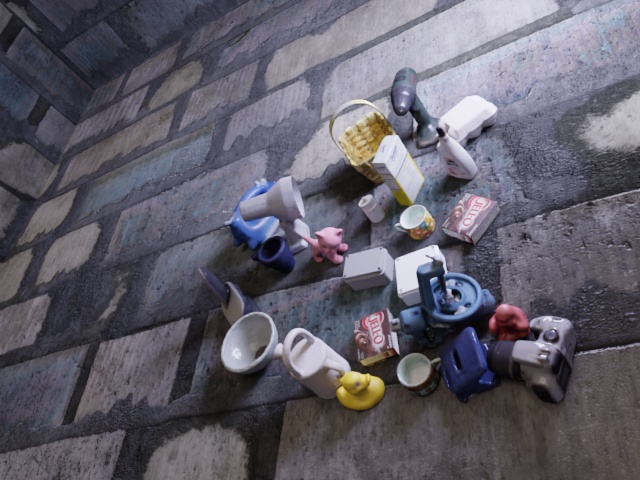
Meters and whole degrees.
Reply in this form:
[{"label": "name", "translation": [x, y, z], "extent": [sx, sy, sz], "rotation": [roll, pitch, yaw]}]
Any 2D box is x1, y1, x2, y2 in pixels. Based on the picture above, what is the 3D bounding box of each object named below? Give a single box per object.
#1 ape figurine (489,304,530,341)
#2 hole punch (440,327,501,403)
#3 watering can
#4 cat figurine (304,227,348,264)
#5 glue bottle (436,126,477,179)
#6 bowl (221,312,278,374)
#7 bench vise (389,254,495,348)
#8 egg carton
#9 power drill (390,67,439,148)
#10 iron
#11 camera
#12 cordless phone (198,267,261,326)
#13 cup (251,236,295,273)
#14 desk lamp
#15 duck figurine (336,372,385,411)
[{"label": "ape figurine", "translation": [0.363, 0.156, 1.107], "extent": [0.077, 0.092, 0.076], "rotation": [17, 67, 46]}, {"label": "hole punch", "translation": [0.279, 0.240, 1.103], "extent": [0.101, 0.091, 0.108], "rotation": [-27, 42, 18]}, {"label": "watering can", "translation": [-0.027, 0.265, 1.250], "extent": [0.172, 0.195, 0.101], "rotation": [-18, 46, 26]}, {"label": "cat figurine", "translation": [0.014, 0.005, 1.506], "extent": [0.127, 0.118, 0.067], "rotation": [1, 57, 40]}, {"label": "glue bottle", "translation": [0.322, -0.218, 1.407], "extent": [0.077, 0.174, 0.037], "rotation": [17, 67, 46]}, {"label": "bowl", "translation": [-0.165, 0.272, 1.452], "extent": [0.167, 0.075, 0.167], "rotation": [-22, 44, 23]}, {"label": "bench vise", "translation": [0.228, 0.128, 1.142], "extent": [0.207, 0.220, 0.121], "rotation": [-40, 40, 3]}, {"label": "egg carton", "translation": [0.389, -0.316, 1.520], "extent": [0.150, 0.070, 0.107], "rotation": [-40, 40, 4]}, {"label": "power drill", "translation": [0.256, -0.356, 1.555], "extent": [0.075, 0.209, 0.229], "rotation": [-20, 45, 25]}, {"label": "iron", "translation": [-0.191, -0.100, 1.749], "extent": [0.118, 0.142, 0.258], "rotation": [9, 61, 43]}, {"label": "camera", "translation": [0.380, 0.205, 1.044], "extent": [0.136, 0.101, 0.143], "rotation": [4, 58, 41]}, {"label": "cordless phone", "translation": [-0.257, 0.157, 1.541], "extent": [0.094, 0.186, 0.147], "rotation": [-47, 40, -5]}, {"label": "cup", "translation": [-0.123, 0.053, 1.594], "extent": [0.117, 0.095, 0.091], "rotation": [-19, 45, 26]}, {"label": "desk lamp", "translation": [-0.111, -0.060, 1.591], "extent": [0.203, 0.214, 0.118], "rotation": [-27, 42, 18]}, {"label": "duck figurine", "translation": [0.074, 0.311, 1.212], "extent": [0.104, 0.086, 0.077], "rotation": [-21, 44, 24]}]
